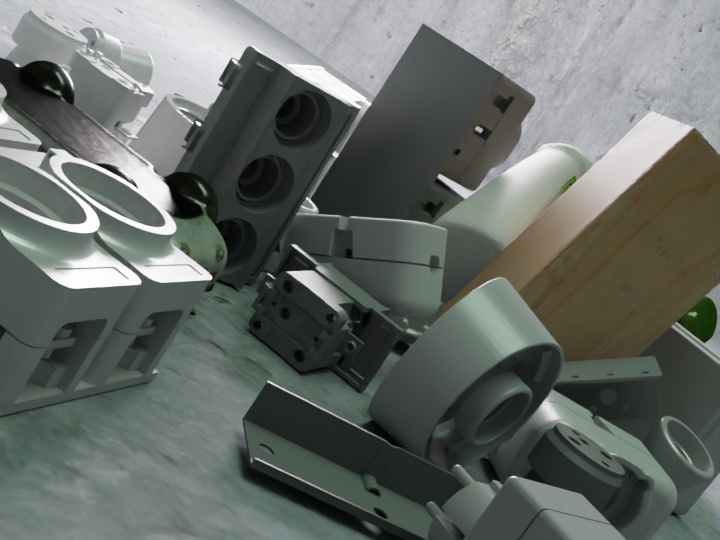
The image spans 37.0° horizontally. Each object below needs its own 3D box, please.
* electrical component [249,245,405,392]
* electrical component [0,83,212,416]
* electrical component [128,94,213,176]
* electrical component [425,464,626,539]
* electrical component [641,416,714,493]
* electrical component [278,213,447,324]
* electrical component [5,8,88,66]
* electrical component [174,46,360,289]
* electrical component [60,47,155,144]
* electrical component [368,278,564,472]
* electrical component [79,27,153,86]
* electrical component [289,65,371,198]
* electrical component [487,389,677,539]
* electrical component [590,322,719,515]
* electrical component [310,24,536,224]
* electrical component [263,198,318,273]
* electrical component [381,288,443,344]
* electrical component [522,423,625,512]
[{"bbox_3d":[-0.023,0.026,0.579,0.081,0.042,0.064,37,16,18],"label":"electrical component"},{"bbox_3d":[-0.157,-0.032,0.406,0.186,0.060,0.105,37,12,15],"label":"electrical component"},{"bbox_3d":[-0.102,-0.081,0.753,0.108,0.060,0.108,32,12,-8],"label":"electrical component"},{"bbox_3d":[0.051,0.105,0.400,0.047,0.065,0.076,23,16,-42],"label":"electrical component"},{"bbox_3d":[0.175,0.125,0.651,0.044,0.065,0.044,33,29,-21],"label":"electrical component"},{"bbox_3d":[0.000,0.000,0.642,0.095,0.059,0.054,5,-1,27],"label":"electrical component"},{"bbox_3d":[-0.208,-0.135,0.696,0.045,0.055,0.045,32,12,-8],"label":"electrical component"},{"bbox_3d":[-0.067,-0.060,0.612,0.079,0.121,0.063,23,14,-42],"label":"electrical component"},{"bbox_3d":[-0.160,-0.093,0.640,0.081,0.063,0.042,36,13,9],"label":"electrical component"},{"bbox_3d":[0.052,0.053,0.541,0.064,0.099,0.099,48,18,31],"label":"electrical component"},{"bbox_3d":[-0.201,-0.165,0.863,0.055,0.045,0.045,20,18,-48],"label":"electrical component"},{"bbox_3d":[-0.049,-0.109,0.894,0.060,0.105,0.186,34,12,-1],"label":"electrical component"},{"bbox_3d":[0.122,0.112,0.590,0.095,0.053,0.059,30,12,-16],"label":"electrical component"},{"bbox_3d":[0.215,0.097,0.766,0.056,0.108,0.108,27,13,-42],"label":"electrical component"},{"bbox_3d":[0.048,-0.090,0.878,0.060,0.186,0.105,22,16,-45],"label":"electrical component"},{"bbox_3d":[-0.060,-0.032,0.699,0.055,0.047,0.055,32,12,-8],"label":"electrical component"},{"bbox_3d":[0.035,0.016,0.712,0.048,0.062,0.048,19,4,-1],"label":"electrical component"},{"bbox_3d":[0.098,0.110,0.532,0.045,0.055,0.045,32,11,-7],"label":"electrical component"}]
